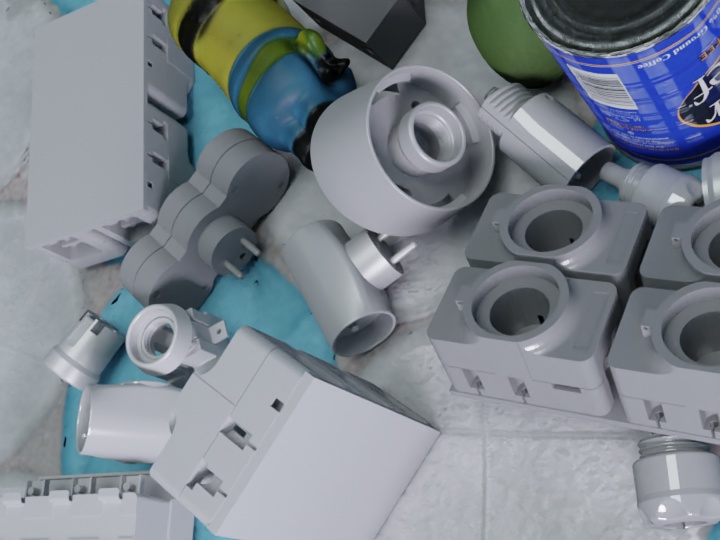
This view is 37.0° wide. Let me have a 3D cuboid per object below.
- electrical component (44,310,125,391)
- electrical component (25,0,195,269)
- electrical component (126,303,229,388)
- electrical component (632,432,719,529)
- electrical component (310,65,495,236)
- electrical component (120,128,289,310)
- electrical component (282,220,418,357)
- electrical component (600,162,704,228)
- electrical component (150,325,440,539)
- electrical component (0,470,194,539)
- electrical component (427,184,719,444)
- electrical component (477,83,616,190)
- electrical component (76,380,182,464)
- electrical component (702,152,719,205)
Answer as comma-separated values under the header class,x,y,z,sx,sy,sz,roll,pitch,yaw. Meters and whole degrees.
class,x,y,z,sx,sy,sz,roll,pitch,yaw
electrical component,-0.192,0.056,0.756,0.040,0.040,0.046,34,85,34
electrical component,-0.183,-0.104,0.796,0.105,0.060,0.186,-15,65,24
electrical component,-0.120,0.050,0.706,0.066,0.055,0.048,-27,61,19
electrical component,0.158,0.096,0.537,0.043,0.043,0.062,-14,65,25
electrical component,0.028,-0.072,0.644,0.064,0.099,0.099,-25,56,57
electrical component,-0.094,-0.022,0.720,0.074,0.052,0.138,39,94,34
electrical component,0.000,0.000,0.663,0.079,0.043,0.077,-38,58,13
electrical component,0.160,-0.043,0.593,0.061,0.035,0.035,33,90,37
electrical component,-0.032,0.096,0.582,0.062,0.150,0.089,32,89,33
electrical component,-0.173,0.168,0.689,0.121,0.063,0.078,-8,69,27
electrical component,0.139,0.019,0.544,0.186,0.060,0.105,7,53,32
electrical component,0.104,-0.079,0.625,0.043,0.043,0.081,-48,66,6
electrical component,-0.144,0.103,0.695,0.079,0.077,0.044,140,133,-57
electrical component,0.210,-0.043,0.558,0.055,0.045,0.045,-8,69,28
